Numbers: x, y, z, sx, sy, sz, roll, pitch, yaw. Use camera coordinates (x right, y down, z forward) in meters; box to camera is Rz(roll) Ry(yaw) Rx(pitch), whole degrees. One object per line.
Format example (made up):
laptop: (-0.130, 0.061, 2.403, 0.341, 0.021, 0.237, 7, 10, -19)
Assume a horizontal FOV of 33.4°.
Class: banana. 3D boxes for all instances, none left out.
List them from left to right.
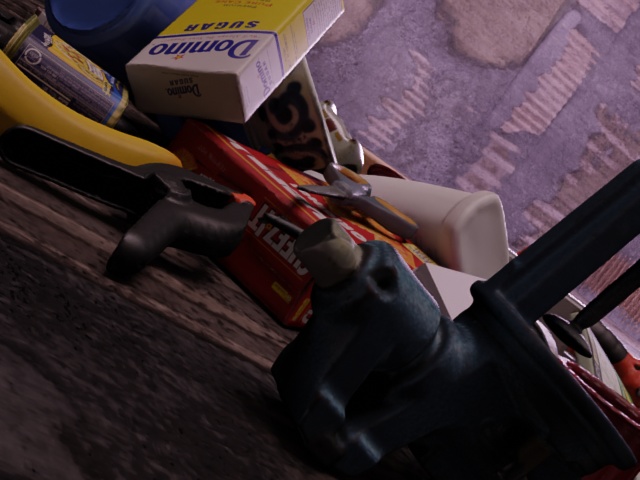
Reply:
banana: (-0.166, -0.083, 0.646, 0.197, 0.069, 0.037, 44, -28, -26)

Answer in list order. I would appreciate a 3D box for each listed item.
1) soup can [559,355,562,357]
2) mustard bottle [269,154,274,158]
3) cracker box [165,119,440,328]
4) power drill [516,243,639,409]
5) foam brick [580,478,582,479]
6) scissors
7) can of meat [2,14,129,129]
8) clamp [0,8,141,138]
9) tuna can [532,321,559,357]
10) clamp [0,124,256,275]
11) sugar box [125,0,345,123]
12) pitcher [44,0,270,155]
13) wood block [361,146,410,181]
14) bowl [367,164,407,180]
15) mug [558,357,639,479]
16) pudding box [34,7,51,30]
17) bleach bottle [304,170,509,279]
soup can: (0.163, 0.110, 0.885, 0.102, 0.068, 0.068, 35, 9, -8)
mustard bottle: (-0.091, -0.105, 1.082, 0.192, 0.058, 0.096, 39, 4, 12)
cracker box: (-0.005, 0.001, 0.796, 0.164, 0.072, 0.213, 40, 10, 30)
power drill: (0.228, 0.099, 1.052, 0.187, 0.057, 0.185, 47, -35, 1)
foam brick: (0.123, 0.134, 0.650, 0.053, 0.051, 0.078, 36, 8, 5)
scissors: (0.032, -0.024, 0.777, 0.096, 0.016, 0.201, 35, 11, -2)
can of meat: (-0.179, -0.103, 0.727, 0.084, 0.057, 0.102, 35, 8, -17)
clamp: (-0.234, -0.150, 0.830, 0.209, 0.036, 0.165, 37, 6, -24)
tuna can: (0.138, 0.093, 0.816, 0.086, 0.086, 0.033, 41, 8, 28)
clamp: (-0.104, -0.026, 0.627, 0.120, 0.039, 0.171, 45, 17, 17)
sugar box: (-0.059, -0.153, 0.799, 0.093, 0.048, 0.176, 8, 38, 24)
pitcher: (-0.120, -0.152, 0.909, 0.149, 0.145, 0.242, 34, -1, 30)
wood block: (0.057, -0.050, 1.265, 0.206, 0.090, 0.091, 35, 8, -7)
bowl: (0.079, 0.005, 1.050, 0.162, 0.055, 0.162, 50, -13, 15)
mug: (0.178, 0.139, 0.736, 0.093, 0.081, 0.117, 37, 9, 8)
pudding box: (-0.221, -0.172, 0.991, 0.090, 0.039, 0.113, 37, 9, -5)
bleach bottle: (0.048, -0.019, 0.949, 0.251, 0.068, 0.102, 21, -45, 43)
